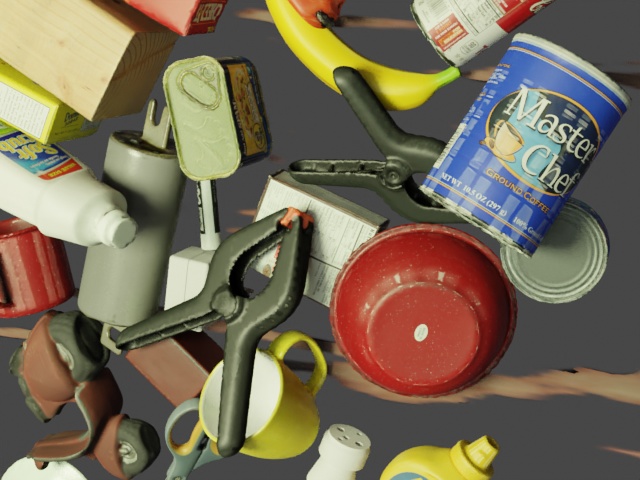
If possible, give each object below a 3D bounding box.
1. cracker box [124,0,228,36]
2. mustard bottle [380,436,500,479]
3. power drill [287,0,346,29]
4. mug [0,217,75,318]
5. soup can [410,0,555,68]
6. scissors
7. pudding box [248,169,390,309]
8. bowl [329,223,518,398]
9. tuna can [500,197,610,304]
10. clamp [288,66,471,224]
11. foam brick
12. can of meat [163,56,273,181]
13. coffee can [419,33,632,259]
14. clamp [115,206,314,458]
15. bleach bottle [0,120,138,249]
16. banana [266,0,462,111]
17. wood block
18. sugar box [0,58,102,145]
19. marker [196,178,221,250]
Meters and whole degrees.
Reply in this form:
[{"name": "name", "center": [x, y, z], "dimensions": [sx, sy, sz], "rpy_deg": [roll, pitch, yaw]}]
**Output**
[{"name": "cracker box", "center": [-0.123, -0.306, 0.903], "dimensions": [0.164, 0.072, 0.214], "rpy_deg": [32, 111, 12]}, {"name": "mustard bottle", "center": [0.089, 0.241, 0.949], "dimensions": [0.096, 0.058, 0.192], "rpy_deg": [44, 111, 7]}, {"name": "power drill", "center": [0.027, -0.276, 0.848], "dimensions": [0.188, 0.057, 0.184], "rpy_deg": [-38, 82, 12]}, {"name": "mug", "center": [-0.286, 0.027, 1.010], "dimensions": [0.093, 0.117, 0.081], "rpy_deg": [-8, 104, 17]}, {"name": "soup can", "center": [0.131, -0.191, 0.837], "dimensions": [0.102, 0.068, 0.068], "rpy_deg": [-34, 89, 23]}, {"name": "scissors", "center": [-0.118, 0.222, 1.036], "dimensions": [0.096, 0.016, 0.202], "rpy_deg": [1, 132, -17]}, {"name": "pudding box", "center": [-0.006, 0.001, 0.944], "dimensions": [0.113, 0.039, 0.090], "rpy_deg": [26, 108, 11]}, {"name": "bowl", "center": [0.086, 0.070, 0.895], "dimensions": [0.162, 0.055, 0.162], "rpy_deg": [2, 107, 5]}, {"name": "tuna can", "center": [0.193, 0.007, 0.875], "dimensions": [0.086, 0.033, 0.086], "rpy_deg": [4, 103, 19]}, {"name": "clamp", "center": [0.056, -0.058, 0.900], "dimensions": [0.171, 0.039, 0.120], "rpy_deg": [37, 135, -2]}, {"name": "foam brick", "center": [-0.131, 0.112, 1.004], "dimensions": [0.078, 0.053, 0.051], "rpy_deg": [43, 112, 8]}, {"name": "can of meat", "center": [-0.085, -0.108, 0.923], "dimensions": [0.057, 0.083, 0.102], "rpy_deg": [-8, 98, 21]}, {"name": "coffee can", "center": [0.156, -0.071, 0.816], "dimensions": [0.103, 0.102, 0.140], "rpy_deg": [33, 94, 10]}, {"name": "clamp", "center": [-0.069, 0.068, 0.911], "dimensions": [0.210, 0.036, 0.165], "rpy_deg": [-49, 60, 9]}, {"name": "bleach bottle", "center": [-0.249, -0.054, 0.946], "dimensions": [0.251, 0.102, 0.068], "rpy_deg": [27, 113, 32]}, {"name": "banana", "center": [0.021, -0.163, 0.902], "dimensions": [0.198, 0.037, 0.069], "rpy_deg": [33, 92, 9]}, {"name": "wood block", "center": [-0.244, -0.203, 0.957], "dimensions": [0.206, 0.090, 0.090], "rpy_deg": [35, 110, 10]}, {"name": "sugar box", "center": [-0.293, -0.149, 0.985], "dimensions": [0.176, 0.093, 0.048], "rpy_deg": [30, 109, 11]}, {"name": "marker", "center": [-0.104, -0.051, 0.977], "dimensions": [0.020, 0.020, 0.121], "rpy_deg": [0, 101, 20]}]
